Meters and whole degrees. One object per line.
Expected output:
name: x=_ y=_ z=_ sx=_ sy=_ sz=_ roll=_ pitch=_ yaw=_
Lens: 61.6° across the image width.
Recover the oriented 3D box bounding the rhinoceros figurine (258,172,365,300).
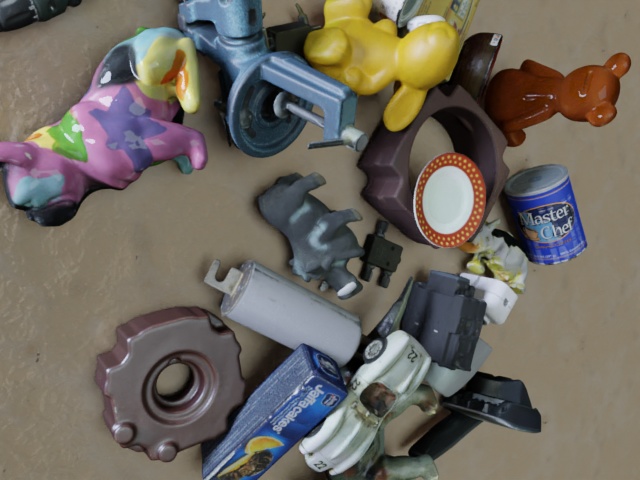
rhinoceros figurine: x=-0.001 y=-0.002 z=0.704 sx=0.112 sy=0.073 sz=0.190 roll=-48 pitch=117 yaw=-19

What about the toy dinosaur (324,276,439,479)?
toy dinosaur: x=0.056 y=0.259 z=0.749 sx=0.192 sy=0.131 sz=0.404 roll=-3 pitch=86 yaw=-18

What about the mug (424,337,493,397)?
mug: x=0.215 y=0.196 z=0.861 sx=0.107 sy=0.081 sz=0.109 roll=-51 pitch=137 yaw=-4

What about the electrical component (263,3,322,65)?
electrical component: x=-0.041 y=-0.245 z=0.671 sx=0.102 sy=0.045 sz=0.078 roll=-28 pitch=138 yaw=-23

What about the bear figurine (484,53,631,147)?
bear figurine: x=0.357 y=-0.209 z=0.808 sx=0.132 sy=0.196 sz=0.120 roll=20 pitch=82 yaw=-51

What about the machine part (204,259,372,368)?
machine part: x=-0.034 y=0.096 z=0.679 sx=0.243 sy=0.079 sz=0.079 roll=29 pitch=81 yaw=-21

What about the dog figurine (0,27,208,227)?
dog figurine: x=-0.230 y=-0.115 z=0.537 sx=0.219 sy=0.109 sz=0.191 roll=-10 pitch=102 yaw=-27

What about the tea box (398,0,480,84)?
tea box: x=0.160 y=-0.317 z=0.766 sx=0.098 sy=0.068 sz=0.169 roll=27 pitch=83 yaw=-29

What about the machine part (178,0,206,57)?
machine part: x=-0.143 y=-0.286 z=0.607 sx=0.084 sy=0.039 sz=0.138 roll=-37 pitch=115 yaw=-17

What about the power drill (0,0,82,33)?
power drill: x=-0.291 y=-0.310 z=0.492 sx=0.232 sy=0.086 sz=0.207 roll=-33 pitch=107 yaw=-25

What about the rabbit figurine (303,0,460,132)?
rabbit figurine: x=0.085 y=-0.214 z=0.660 sx=0.162 sy=0.173 sz=0.122 roll=67 pitch=36 yaw=-43

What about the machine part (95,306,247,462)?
machine part: x=-0.171 y=0.166 z=0.633 sx=0.179 sy=0.056 sz=0.179 roll=-3 pitch=97 yaw=-31

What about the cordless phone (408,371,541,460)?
cordless phone: x=0.234 y=0.292 z=0.835 sx=0.184 sy=0.147 sz=0.088 roll=-28 pitch=101 yaw=-29

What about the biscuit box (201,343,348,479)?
biscuit box: x=-0.059 y=0.219 z=0.655 sx=0.059 sy=0.063 sz=0.202 roll=37 pitch=104 yaw=-28

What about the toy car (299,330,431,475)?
toy car: x=0.056 y=0.201 z=0.665 sx=0.202 sy=0.056 sz=0.073 roll=-49 pitch=115 yaw=-9

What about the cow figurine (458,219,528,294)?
cow figurine: x=0.285 y=0.012 z=0.876 sx=0.167 sy=0.068 sz=0.098 roll=41 pitch=63 yaw=-34

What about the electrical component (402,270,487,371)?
electrical component: x=0.181 y=0.115 z=0.803 sx=0.058 sy=0.115 sz=0.134 roll=12 pitch=89 yaw=-36

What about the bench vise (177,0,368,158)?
bench vise: x=-0.043 y=-0.170 z=0.560 sx=0.129 sy=0.241 sz=0.223 roll=-27 pitch=140 yaw=-38

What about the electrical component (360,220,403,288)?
electrical component: x=0.093 y=0.021 z=0.793 sx=0.063 sy=0.021 sz=0.094 roll=20 pitch=84 yaw=-31

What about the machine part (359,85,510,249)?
machine part: x=0.170 y=-0.105 z=0.788 sx=0.201 sy=0.087 sz=0.201 roll=37 pitch=75 yaw=-29
